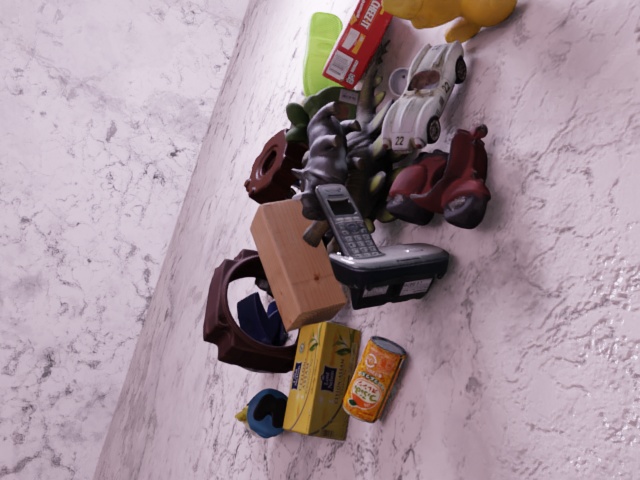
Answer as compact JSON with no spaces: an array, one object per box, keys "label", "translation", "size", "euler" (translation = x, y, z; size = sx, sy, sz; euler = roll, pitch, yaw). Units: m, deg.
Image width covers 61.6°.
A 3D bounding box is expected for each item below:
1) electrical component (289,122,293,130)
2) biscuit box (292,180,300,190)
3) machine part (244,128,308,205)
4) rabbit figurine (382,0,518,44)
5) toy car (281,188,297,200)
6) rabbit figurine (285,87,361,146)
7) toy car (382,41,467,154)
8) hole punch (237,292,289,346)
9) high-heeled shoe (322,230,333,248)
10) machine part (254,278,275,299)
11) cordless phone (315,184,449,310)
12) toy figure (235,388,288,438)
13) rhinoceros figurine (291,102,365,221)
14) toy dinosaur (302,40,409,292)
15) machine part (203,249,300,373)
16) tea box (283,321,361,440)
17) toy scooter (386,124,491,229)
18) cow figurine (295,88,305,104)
[{"label":"electrical component","translation":[-0.049,-0.263,1.212],"size":[0.094,0.021,0.063],"euler":[14,86,63]},{"label":"biscuit box","translation":[-0.028,-0.219,1.240],"size":[0.059,0.063,0.202],"euler":[17,89,65]},{"label":"machine part","translation":[-0.097,-0.160,1.178],"size":[0.179,0.056,0.179],"euler":[-40,34,34]},{"label":"rabbit figurine","translation":[0.191,-0.338,0.761],"size":[0.162,0.173,0.121],"euler":[20,-91,-69]},{"label":"toy car","translation":[-0.100,-0.031,1.192],"size":[0.089,0.053,0.202],"euler":[-15,65,63]},{"label":"rabbit figurine","translation":[0.008,-0.221,1.086],"size":[0.170,0.159,0.121],"euler":[128,143,-69]},{"label":"toy car","translation":[0.152,-0.208,0.780],"size":[0.074,0.056,0.202],"euler":[8,62,40]},{"label":"hole punch","translation":[-0.124,0.173,1.141],"size":[0.142,0.092,0.116],"euler":[-30,50,52]},{"label":"high-heeled shoe","translation":[-0.002,-0.003,1.057],"size":[0.248,0.086,0.145],"euler":[135,118,-76]},{"label":"machine part","translation":[-0.111,0.093,1.230],"size":[0.139,0.039,0.084],"euler":[-4,75,63]},{"label":"cordless phone","translation":[0.074,-0.007,0.731],"size":[0.088,0.146,0.184],"euler":[109,147,-48]},{"label":"toy figure","translation":[-0.089,0.301,0.944],"size":[0.089,0.082,0.180],"euler":[-40,-11,-25]},{"label":"rhinoceros figurine","translation":[0.005,-0.120,0.824],"size":[0.112,0.073,0.190],"euler":[-19,54,36]},{"label":"toy dinosaur","translation":[0.072,-0.129,0.895],"size":[0.199,0.105,0.471],"euler":[-23,56,40]},{"label":"machine part","translation":[-0.099,0.126,0.969],"size":[0.087,0.201,0.201],"euler":[-47,33,49]},{"label":"tea box","translation":[0.002,0.220,0.849],"size":[0.098,0.068,0.169],"euler":[-26,51,59]},{"label":"toy scooter","translation":[0.164,-0.085,0.710],"size":[0.184,0.075,0.135],"euler":[11,81,64]},{"label":"cow figurine","translation":[-0.015,-0.359,1.315],"size":[0.167,0.068,0.098],"euler":[-63,19,17]}]
